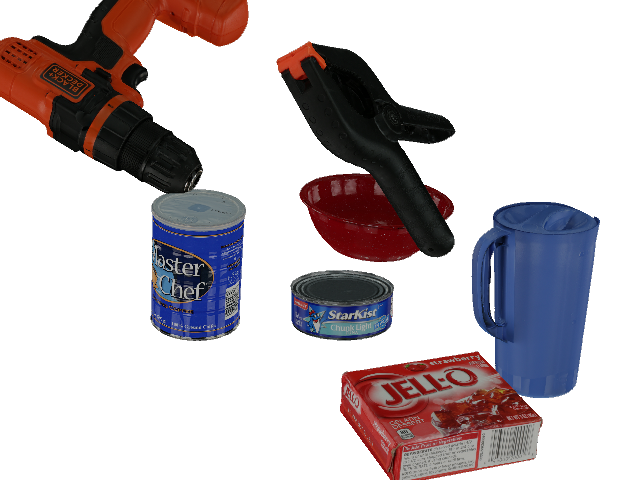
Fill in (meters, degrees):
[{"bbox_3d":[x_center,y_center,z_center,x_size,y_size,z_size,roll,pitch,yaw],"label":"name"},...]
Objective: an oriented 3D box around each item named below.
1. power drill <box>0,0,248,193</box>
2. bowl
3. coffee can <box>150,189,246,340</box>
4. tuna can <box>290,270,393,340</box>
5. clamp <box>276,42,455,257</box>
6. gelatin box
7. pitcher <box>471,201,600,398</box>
[{"bbox_3d":[-0.134,-0.136,0.824,0.184,0.187,0.057,32,-35,6],"label":"power drill"},{"bbox_3d":[0.057,-0.020,1.119,0.162,0.055,0.162,4,21,-2],"label":"bowl"},{"bbox_3d":[-0.137,0.026,1.191,0.103,0.140,0.103,4,24,-2],"label":"coffee can"},{"bbox_3d":[0.018,0.053,0.887,0.086,0.034,0.086,0,16,0],"label":"tuna can"},{"bbox_3d":[0.038,-0.064,0.708,0.039,0.120,0.171,-32,-42,32],"label":"clamp"},{"bbox_3d":[0.064,0.095,0.586,0.089,0.030,0.073,-5,26,-20],"label":"gelatin box"},{"bbox_3d":[0.278,0.079,1.391,0.149,0.243,0.144,5,20,16],"label":"pitcher"}]
